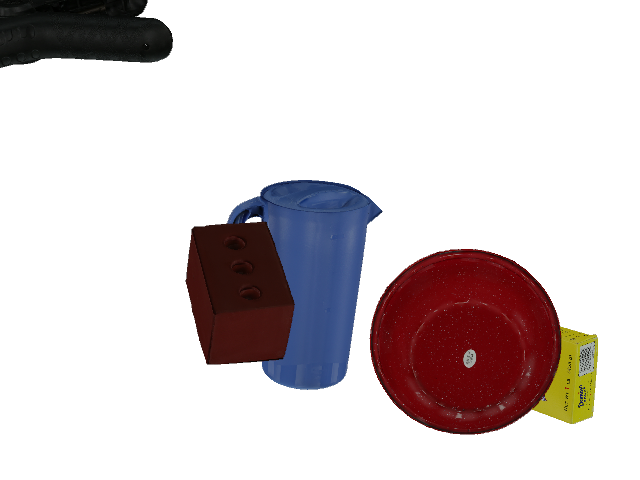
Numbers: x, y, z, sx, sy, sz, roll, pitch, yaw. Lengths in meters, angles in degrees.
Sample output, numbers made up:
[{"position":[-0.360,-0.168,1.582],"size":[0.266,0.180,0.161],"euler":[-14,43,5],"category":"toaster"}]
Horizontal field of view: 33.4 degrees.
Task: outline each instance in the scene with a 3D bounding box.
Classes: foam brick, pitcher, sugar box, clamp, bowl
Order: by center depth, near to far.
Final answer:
[{"position":[-0.175,-0.130,0.642],"size":[0.171,0.039,0.120],"euler":[-3,22,-6],"category":"clamp"},{"position":[-0.054,0.034,0.689],"size":[0.053,0.051,0.078],"euler":[-4,46,-19],"category":"foam brick"},{"position":[0.120,0.090,0.880],"size":[0.162,0.162,0.055],"euler":[0,7,6],"category":"bowl"},{"position":[0.220,0.131,1.182],"size":[0.048,0.093,0.177],"euler":[-9,16,-42],"category":"sugar box"},{"position":[-0.023,0.054,1.303],"size":[0.149,0.243,0.144],"euler":[14,21,26],"category":"pitcher"}]
